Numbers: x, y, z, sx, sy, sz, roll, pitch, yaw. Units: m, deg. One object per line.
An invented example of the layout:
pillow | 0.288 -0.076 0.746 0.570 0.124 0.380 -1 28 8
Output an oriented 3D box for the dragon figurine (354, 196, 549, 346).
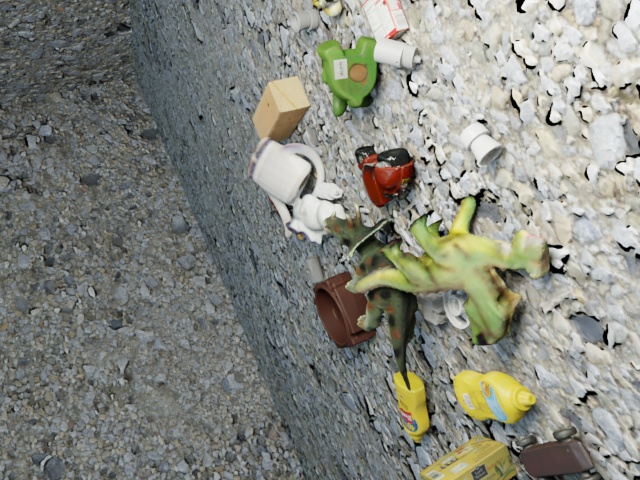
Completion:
dragon figurine | 0.231 0.081 0.910 0.123 0.245 0.402 -17 -22 -40

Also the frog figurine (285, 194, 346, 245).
frog figurine | 0.004 -0.070 1.382 0.157 0.137 0.125 -38 10 41

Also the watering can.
watering can | -0.112 -0.155 1.477 0.225 0.340 0.106 34 46 4
